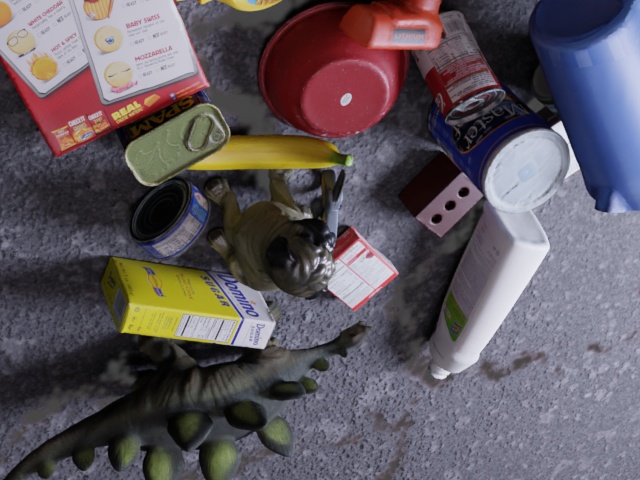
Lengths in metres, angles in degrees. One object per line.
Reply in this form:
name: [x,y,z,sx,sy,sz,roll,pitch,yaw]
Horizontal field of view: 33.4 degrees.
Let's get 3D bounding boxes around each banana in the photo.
banana: [-0.067,-0.092,1.113,0.197,0.070,0.037,-1,92,-6]

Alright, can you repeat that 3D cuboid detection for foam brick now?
foam brick: [0.141,-0.053,1.246,0.078,0.051,0.053,-46,129,12]

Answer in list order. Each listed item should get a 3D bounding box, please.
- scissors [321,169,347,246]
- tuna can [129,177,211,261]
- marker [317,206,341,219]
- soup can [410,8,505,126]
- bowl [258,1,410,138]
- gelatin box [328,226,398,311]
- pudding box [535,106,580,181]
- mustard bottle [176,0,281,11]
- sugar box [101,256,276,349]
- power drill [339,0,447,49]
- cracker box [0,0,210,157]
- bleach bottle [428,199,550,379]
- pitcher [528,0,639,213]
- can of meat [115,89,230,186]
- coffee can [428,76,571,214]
scissors: [0.014,-0.059,1.123,0.016,0.096,0.202,-1,153,-5]
tuna can: [-0.157,-0.023,1.109,0.086,0.086,0.033,-40,129,7]
marker: [-0.008,0.001,1.239,0.020,0.020,0.121,14,117,-32]
soup can: [0.139,-0.180,1.107,0.068,0.102,0.068,-23,165,-6]
bowl: [0.020,-0.160,1.091,0.162,0.055,0.162,-7,133,-8]
gelatin box: [0.039,0.035,1.277,0.073,0.030,0.089,-41,129,10]
pudding box: [0.295,-0.125,1.273,0.113,0.039,0.090,-34,132,4]
mustard bottle: [-0.050,-0.268,0.997,0.191,0.058,0.096,-24,136,-7]
sugar box: [-0.145,0.070,1.178,0.175,0.093,0.048,7,120,-30]
power drill: [0.082,-0.271,0.986,0.184,0.057,0.188,-6,129,-37]
cracker box: [-0.215,-0.203,0.961,0.164,0.072,0.213,-26,129,-6]
bleach bottle: [0.196,0.073,1.345,0.068,0.102,0.251,9,127,-23]
pitcher: [0.308,-0.159,1.096,0.145,0.149,0.242,-21,133,18]
can of meat: [-0.149,-0.112,1.048,0.102,0.084,0.057,-30,130,-2]
coffee can: [0.194,-0.109,1.170,0.102,0.140,0.103,-12,128,-16]
